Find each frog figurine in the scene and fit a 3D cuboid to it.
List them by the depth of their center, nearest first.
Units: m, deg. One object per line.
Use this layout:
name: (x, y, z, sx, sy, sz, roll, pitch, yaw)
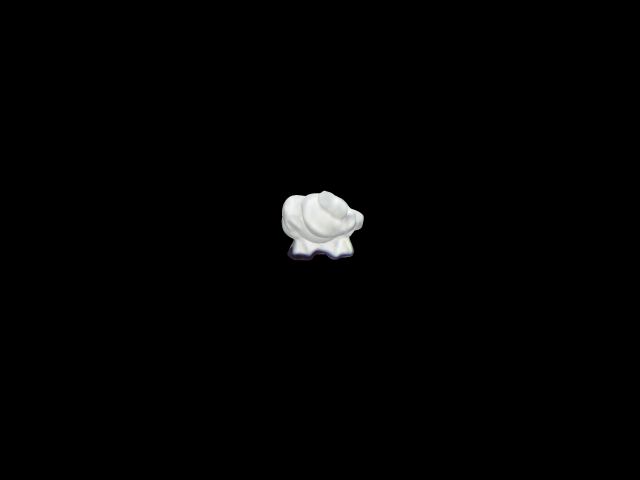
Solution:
frog figurine: (0.003, -0.043, 0.850, 0.138, 0.125, 0.156, 16, -34, 11)
